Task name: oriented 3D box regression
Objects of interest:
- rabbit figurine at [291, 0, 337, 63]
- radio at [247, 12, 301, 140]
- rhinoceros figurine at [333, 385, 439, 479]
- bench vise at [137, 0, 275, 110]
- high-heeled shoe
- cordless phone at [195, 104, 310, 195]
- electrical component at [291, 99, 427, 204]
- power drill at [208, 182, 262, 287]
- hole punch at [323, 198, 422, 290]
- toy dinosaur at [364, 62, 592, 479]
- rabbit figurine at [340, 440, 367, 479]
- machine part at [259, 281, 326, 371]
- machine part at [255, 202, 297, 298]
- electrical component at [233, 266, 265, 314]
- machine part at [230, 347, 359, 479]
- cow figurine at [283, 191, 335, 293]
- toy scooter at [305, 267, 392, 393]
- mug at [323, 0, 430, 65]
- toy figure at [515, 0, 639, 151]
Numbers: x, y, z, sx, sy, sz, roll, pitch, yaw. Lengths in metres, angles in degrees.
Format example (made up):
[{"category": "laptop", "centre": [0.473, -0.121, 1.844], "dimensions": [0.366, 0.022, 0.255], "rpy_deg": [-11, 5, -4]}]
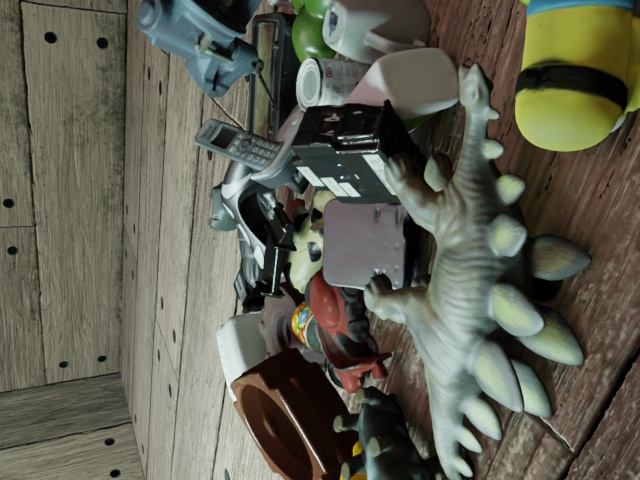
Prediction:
[{"category": "rabbit figurine", "centre": [0.001, -0.314, 0.700], "dimensions": [0.159, 0.121, 0.170], "rpy_deg": [-110, 34, -40]}, {"category": "radio", "centre": [-0.062, -0.245, 0.875], "dimensions": [0.131, 0.073, 0.229], "rpy_deg": [29, 120, 58]}, {"category": "rhinoceros figurine", "centre": [0.085, 0.259, 0.628], "dimensions": [0.073, 0.112, 0.190], "rpy_deg": [-54, 28, 17]}, {"category": "bench vise", "centre": [-0.121, -0.314, 0.741], "dimensions": [0.240, 0.223, 0.129], "rpy_deg": [-46, 52, 23]}, {"category": "high-heeled shoe", "centre": [-0.085, -0.039, 0.885], "dimensions": [0.145, 0.086, 0.248], "rpy_deg": [38, 148, 24]}, {"category": "cordless phone", "centre": [-0.081, -0.158, 0.784], "dimensions": [0.184, 0.088, 0.146], "rpy_deg": [25, 76, 22]}, {"category": "electrical component", "centre": [0.035, -0.090, 0.576], "dimensions": [0.134, 0.114, 0.058], "rpy_deg": [6, 62, 36]}, {"category": "power drill", "centre": [-0.159, -0.038, 1.075], "dimensions": [0.207, 0.086, 0.231], "rpy_deg": [-159, 72, -64]}, {"category": "hole punch", "centre": [0.074, 0.004, 0.658], "dimensions": [0.116, 0.092, 0.142], "rpy_deg": [6, 93, 36]}, {"category": "toy dinosaur", "centre": [0.138, 0.076, 0.513], "dimensions": [0.199, 0.105, 0.470], "rpy_deg": [35, 135, 50]}, {"category": "rabbit figurine", "centre": [0.026, 0.347, 0.681], "dimensions": [0.122, 0.173, 0.162], "rpy_deg": [54, 134, 39]}, {"category": "machine part", "centre": [-0.046, 0.157, 0.916], "dimensions": [0.179, 0.056, 0.179], "rpy_deg": [10, 102, 60]}, {"category": "machine part", "centre": [-0.064, 0.022, 0.784], "dimensions": [0.084, 0.039, 0.138], "rpy_deg": [52, 136, 50]}, {"category": "electrical component", "centre": [-0.145, 0.082, 1.102], "dimensions": [0.074, 0.048, 0.119], "rpy_deg": [-56, 47, 48]}, {"category": "machine part", "centre": [-0.038, 0.273, 0.819], "dimensions": [0.201, 0.087, 0.201], "rpy_deg": [58, 147, 5]}, {"category": "cow figurine", "centre": [-0.002, -0.002, 0.783], "dimensions": [0.127, 0.085, 0.194], "rpy_deg": [-114, 36, -44]}, {"category": "toy scooter", "centre": [0.042, 0.124, 0.716], "dimensions": [0.135, 0.075, 0.183], "rpy_deg": [1, 104, 67]}, {"category": "mug", "centre": [0.063, -0.231, 0.608], "dimensions": [0.110, 0.107, 0.080], "rpy_deg": [-117, 34, -40]}, {"category": "toy figure", "centre": [0.188, -0.157, 0.400], "dimensions": [0.082, 0.089, 0.180], "rpy_deg": [-152, 59, -64]}]
